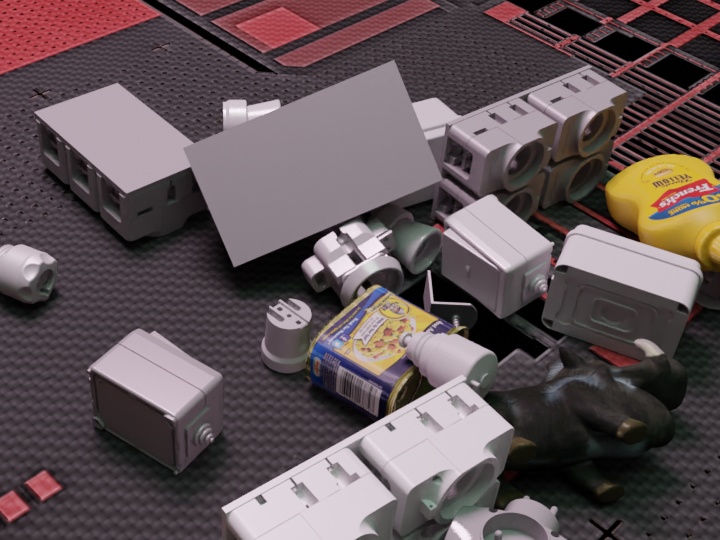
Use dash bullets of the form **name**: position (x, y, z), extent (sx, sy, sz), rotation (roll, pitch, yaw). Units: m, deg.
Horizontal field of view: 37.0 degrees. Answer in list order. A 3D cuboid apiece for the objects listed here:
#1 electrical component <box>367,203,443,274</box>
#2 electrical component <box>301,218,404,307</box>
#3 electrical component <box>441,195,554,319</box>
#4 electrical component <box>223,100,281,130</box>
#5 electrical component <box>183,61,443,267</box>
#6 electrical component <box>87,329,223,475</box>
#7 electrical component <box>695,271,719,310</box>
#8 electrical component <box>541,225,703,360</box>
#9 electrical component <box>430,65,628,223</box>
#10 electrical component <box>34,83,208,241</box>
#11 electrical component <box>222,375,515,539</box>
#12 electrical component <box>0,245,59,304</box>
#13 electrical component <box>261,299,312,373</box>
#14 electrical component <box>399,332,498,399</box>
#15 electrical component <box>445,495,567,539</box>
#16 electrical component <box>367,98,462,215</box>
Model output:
- **electrical component**: position (0.037, -0.028, 0.938), extent (0.055, 0.045, 0.045), rotation (32, 47, 27)
- **electrical component**: position (0.000, 0.000, 0.889), extent (0.078, 0.058, 0.057), rotation (-32, 54, -10)
- **electrical component**: position (0.116, -0.006, 0.907), extent (0.061, 0.061, 0.096), rotation (-29, 52, -24)
- **electrical component**: position (-0.106, -0.144, 1.051), extent (0.055, 0.045, 0.045), rotation (-1, 42, -8)
- **electrical component**: position (-0.039, -0.089, 0.907), extent (0.186, 0.105, 0.060), rotation (-23, 5, -1)
- **electrical component**: position (-0.137, 0.093, 0.764), extent (0.096, 0.061, 0.061), rotation (26, 45, 21)
- **electrical component**: position (0.333, -0.008, 0.936), extent (0.079, 0.044, 0.077), rotation (-11, 28, 38)
- **electrical component**: position (0.214, 0.020, 0.880), extent (0.113, 0.078, 0.057), rotation (19, 46, 15)
- **electrical component**: position (0.161, -0.105, 0.995), extent (0.186, 0.105, 0.060), rotation (-25, 50, -31)
- **electrical component**: position (-0.213, -0.097, 0.971), extent (0.089, 0.061, 0.150), rotation (-28, 52, -33)
- **electrical component**: position (0.008, 0.158, 0.676), extent (0.186, 0.105, 0.060), rotation (-25, 50, -30)
- **electrical component**: position (-0.279, 0.000, 0.868), extent (0.062, 0.043, 0.043), rotation (20, 43, 17)
- **electrical component**: position (-0.056, 0.051, 0.835), extent (0.040, 0.046, 0.040), rotation (4, 41, -3)
- **electrical component**: position (0.060, 0.063, 0.754), extent (0.078, 0.040, 0.040), rotation (26, 44, 37)
- **electrical component**: position (0.099, 0.168, 0.664), extent (0.077, 0.044, 0.079), rotation (18, 36, 21)
- **electrical component**: position (0.043, -0.105, 1.001), extent (0.113, 0.078, 0.057), rotation (-18, 44, -25)
